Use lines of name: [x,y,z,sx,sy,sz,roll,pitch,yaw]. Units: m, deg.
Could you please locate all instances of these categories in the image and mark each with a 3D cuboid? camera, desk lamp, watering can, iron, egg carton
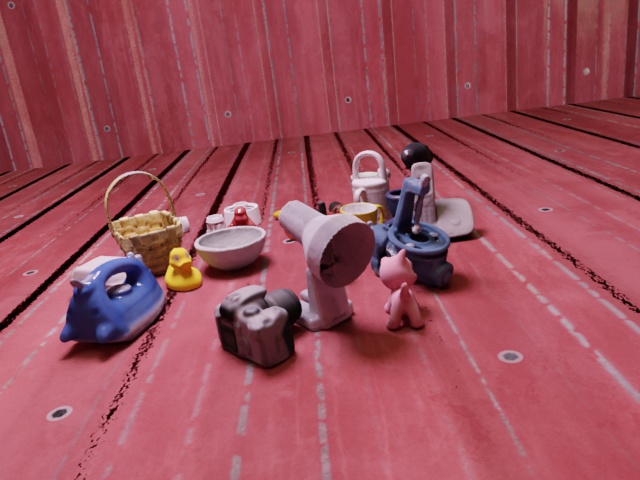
camera: [-0.089,0.126,0.954,0.137,0.101,0.142,-22,24,-38]
desk lamp: [-0.002,0.043,0.989,0.118,0.214,0.202,-20,23,-34]
watering can: [0.136,-0.144,1.524,0.100,0.194,0.173,-3,19,10]
iron: [-0.378,0.095,1.082,0.118,0.141,0.258,-1,19,16]
egg carton: [-0.466,0.082,1.263,0.150,0.069,0.107,1,20,22]

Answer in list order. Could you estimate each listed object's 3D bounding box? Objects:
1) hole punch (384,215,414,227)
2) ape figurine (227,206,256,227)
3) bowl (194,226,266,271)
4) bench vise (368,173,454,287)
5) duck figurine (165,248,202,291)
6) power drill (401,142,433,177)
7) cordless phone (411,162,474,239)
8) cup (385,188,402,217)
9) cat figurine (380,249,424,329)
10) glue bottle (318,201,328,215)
hole punch: [0.169,-0.010,1.279,0.101,0.091,0.108,-9,19,-6]
ape figurine: [-0.208,-0.043,1.508,0.077,0.092,0.076,-3,19,12]
bowl: [-0.202,0.026,1.327,0.167,0.075,0.167,-6,19,2]
bench vise: [0.158,-0.024,1.121,0.206,0.220,0.122,5,22,31]
duck figurine: [-0.305,0.058,1.253,0.078,0.086,0.104,-19,22,-32]
power drill: [0.256,-0.157,1.497,0.075,0.208,0.230,0,20,19]
cordless phone: [0.280,-0.093,1.338,0.147,0.185,0.094,-7,19,-2]
cup: [0.228,-0.078,1.455,0.117,0.095,0.092,0,20,18]
cat figurine: [0.139,0.077,0.992,0.067,0.118,0.127,-6,19,2]
glue bottle: [0.011,0.004,1.164,0.078,0.173,0.037,0,20,19]
